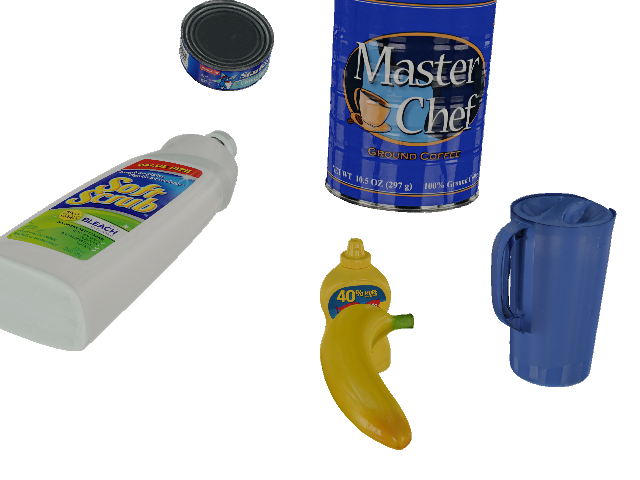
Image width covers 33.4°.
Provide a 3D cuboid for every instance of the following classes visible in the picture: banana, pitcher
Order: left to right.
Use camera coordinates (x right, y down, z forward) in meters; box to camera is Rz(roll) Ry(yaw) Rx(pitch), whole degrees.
[{"bbox_3d":[0.034,0.089,0.785,0.069,0.037,0.197,2,23,5],"label":"banana"},{"bbox_3d":[0.302,0.068,1.406,0.149,0.243,0.145,5,21,13],"label":"pitcher"}]

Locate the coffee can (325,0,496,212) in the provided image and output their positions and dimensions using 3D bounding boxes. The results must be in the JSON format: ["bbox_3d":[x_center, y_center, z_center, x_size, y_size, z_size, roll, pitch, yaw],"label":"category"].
[{"bbox_3d":[0.057,-0.100,0.683,0.103,0.140,0.103,2,21,-1],"label":"coffee can"}]

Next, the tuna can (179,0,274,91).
[{"bbox_3d":[-0.087,-0.180,0.987,0.086,0.086,0.034,0,-32,-12],"label":"tuna can"}]

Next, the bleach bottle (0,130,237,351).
[{"bbox_3d":[-0.143,-0.019,0.800,0.103,0.068,0.250,17,37,19],"label":"bleach bottle"}]

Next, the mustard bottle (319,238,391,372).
[{"bbox_3d":[0.047,0.089,1.448,0.096,0.192,0.058,-3,21,-7],"label":"mustard bottle"}]
